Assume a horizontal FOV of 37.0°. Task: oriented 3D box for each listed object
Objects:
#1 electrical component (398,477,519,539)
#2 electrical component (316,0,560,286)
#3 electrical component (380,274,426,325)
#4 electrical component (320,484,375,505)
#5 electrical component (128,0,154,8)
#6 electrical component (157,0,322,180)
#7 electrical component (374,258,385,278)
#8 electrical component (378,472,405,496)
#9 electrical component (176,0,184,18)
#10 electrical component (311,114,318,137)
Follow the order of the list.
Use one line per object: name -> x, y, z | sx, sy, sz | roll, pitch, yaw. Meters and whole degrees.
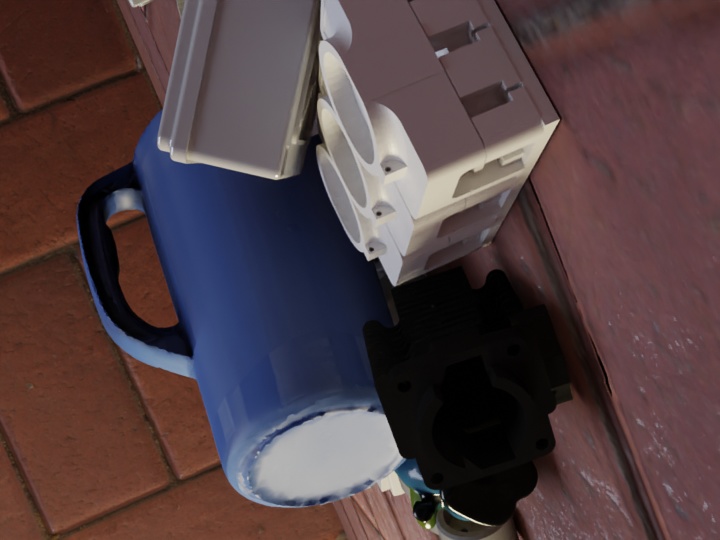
electrical component -> 0.070, 0.173, 0.780 | 0.138, 0.052, 0.073 | -129, 18, -57
electrical component -> 0.021, -0.059, 0.458 | 0.150, 0.062, 0.089 | 100, 145, -74
electrical component -> 0.033, 0.027, 0.661 | 0.062, 0.043, 0.043 | 50, 161, 58
electrical component -> -0.027, 0.100, 0.974 | 0.186, 0.060, 0.105 | 67, -156, -2
electrical component -> -0.139, -0.237, 0.797 | 0.099, 0.100, 0.048 | -106, -8, -67
electrical component -> -0.046, -0.099, 0.496 | 0.108, 0.056, 0.108 | -71, -6, -83
electrical component -> 0.000, 0.000, 0.766 | 0.076, 0.047, 0.065 | 123, 123, -79
electrical component -> 0.030, 0.129, 0.873 | 0.096, 0.061, 0.061 | 76, 166, -47
electrical component -> -0.115, -0.194, 0.881 | 0.099, 0.064, 0.099 | 156, 90, -81
electrical component -> -0.031, -0.122, 0.593 | 0.096, 0.062, 0.061 | 83, 161, -60
